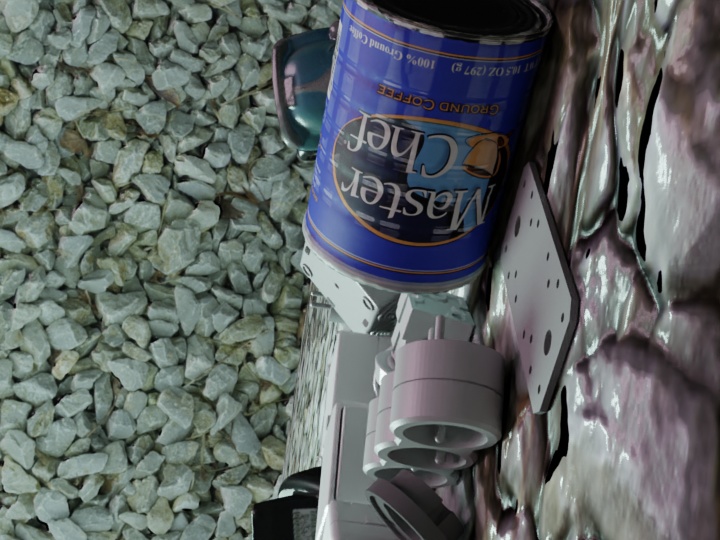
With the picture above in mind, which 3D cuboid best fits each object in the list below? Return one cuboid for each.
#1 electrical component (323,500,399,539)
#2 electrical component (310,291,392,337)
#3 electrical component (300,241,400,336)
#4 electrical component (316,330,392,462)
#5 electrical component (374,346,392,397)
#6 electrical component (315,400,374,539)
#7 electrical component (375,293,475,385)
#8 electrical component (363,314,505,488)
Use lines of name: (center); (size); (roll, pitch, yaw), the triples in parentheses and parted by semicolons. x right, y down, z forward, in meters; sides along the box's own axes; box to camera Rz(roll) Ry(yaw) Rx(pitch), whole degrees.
electrical component: (0.006, 0.189, 0.613); (0.061, 0.062, 0.096); (-107, 26, -78)
electrical component: (-0.009, 0.031, 0.986); (0.138, 0.074, 0.052); (-90, 10, -58)
electrical component: (0.000, 0.000, 0.817); (0.099, 0.048, 0.099); (51, 160, 12)
electrical component: (0.006, 0.090, 0.791); (0.061, 0.061, 0.096); (106, 171, -55)
electrical component: (0.029, 0.068, 0.697); (0.046, 0.040, 0.040); (-78, -3, -83)
electrical component: (0.009, 0.126, 0.693); (0.061, 0.062, 0.096); (105, 172, -49)
electrical component: (0.037, 0.044, 0.620); (0.066, 0.048, 0.055); (-98, 25, -71)
electrical component: (0.036, 0.060, 0.548); (0.138, 0.052, 0.073); (110, 168, -65)
